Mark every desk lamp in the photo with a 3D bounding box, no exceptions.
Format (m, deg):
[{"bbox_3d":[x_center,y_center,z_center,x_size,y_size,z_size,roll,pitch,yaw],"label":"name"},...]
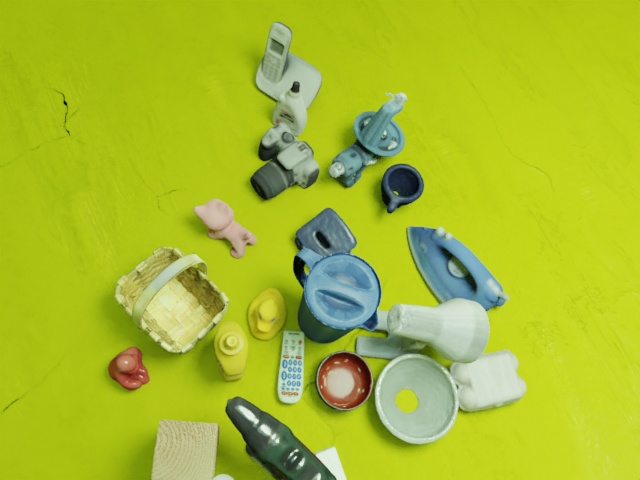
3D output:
[{"bbox_3d":[0.188,0.174,1.090,0.203,0.213,0.118,6,70,-7],"label":"desk lamp"}]

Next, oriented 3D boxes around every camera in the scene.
[{"bbox_3d":[-0.089,-0.162,1.220,0.137,0.100,0.143,-38,81,-19],"label":"camera"}]

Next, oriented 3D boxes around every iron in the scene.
[{"bbox_3d":[0.283,0.050,1.187,0.119,0.141,0.258,-37,80,-19],"label":"iron"}]

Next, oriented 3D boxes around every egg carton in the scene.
[{"bbox_3d":[0.337,0.284,1.153,0.150,0.069,0.107,-10,73,-13],"label":"egg carton"}]

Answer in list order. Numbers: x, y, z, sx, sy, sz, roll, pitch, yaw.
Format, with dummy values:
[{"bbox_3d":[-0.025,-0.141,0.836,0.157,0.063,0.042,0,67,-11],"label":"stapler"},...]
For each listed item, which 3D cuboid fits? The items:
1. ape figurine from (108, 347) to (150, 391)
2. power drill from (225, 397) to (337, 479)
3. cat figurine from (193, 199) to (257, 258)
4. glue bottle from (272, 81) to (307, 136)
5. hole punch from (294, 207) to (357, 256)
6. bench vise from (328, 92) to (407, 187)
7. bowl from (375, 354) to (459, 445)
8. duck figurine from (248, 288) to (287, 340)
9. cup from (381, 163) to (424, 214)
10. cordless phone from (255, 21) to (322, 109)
[{"bbox_3d":[-0.350,0.232,1.045,0.076,0.092,0.078,14,69,-4],"label":"ape figurine"},{"bbox_3d":[-0.075,0.360,0.984,0.229,0.208,0.076,40,70,6],"label":"power drill"},{"bbox_3d":[-0.188,-0.033,1.150,0.128,0.117,0.067,35,69,4],"label":"cat figurine"},{"bbox_3d":[-0.061,-0.290,1.231,0.078,0.173,0.037,25,69,0],"label":"glue bottle"},{"bbox_3d":[0.011,0.004,1.185,0.101,0.091,0.108,-34,79,-18],"label":"hole punch"},{"bbox_3d":[0.113,-0.206,1.206,0.121,0.219,0.207,29,69,2],"label":"bench vise"},{"bbox_3d":[0.179,0.310,1.115,0.167,0.074,0.167,3,71,-8],"label":"bowl"},{"bbox_3d":[-0.101,0.139,1.122,0.077,0.086,0.104,15,69,-4],"label":"duck figurine"},{"bbox_3d":[0.165,-0.096,1.243,0.091,0.095,0.118,25,69,0],"label":"cup"},{"bbox_3d":[-0.063,-0.383,1.256,0.147,0.185,0.094,28,69,1],"label":"cordless phone"}]
